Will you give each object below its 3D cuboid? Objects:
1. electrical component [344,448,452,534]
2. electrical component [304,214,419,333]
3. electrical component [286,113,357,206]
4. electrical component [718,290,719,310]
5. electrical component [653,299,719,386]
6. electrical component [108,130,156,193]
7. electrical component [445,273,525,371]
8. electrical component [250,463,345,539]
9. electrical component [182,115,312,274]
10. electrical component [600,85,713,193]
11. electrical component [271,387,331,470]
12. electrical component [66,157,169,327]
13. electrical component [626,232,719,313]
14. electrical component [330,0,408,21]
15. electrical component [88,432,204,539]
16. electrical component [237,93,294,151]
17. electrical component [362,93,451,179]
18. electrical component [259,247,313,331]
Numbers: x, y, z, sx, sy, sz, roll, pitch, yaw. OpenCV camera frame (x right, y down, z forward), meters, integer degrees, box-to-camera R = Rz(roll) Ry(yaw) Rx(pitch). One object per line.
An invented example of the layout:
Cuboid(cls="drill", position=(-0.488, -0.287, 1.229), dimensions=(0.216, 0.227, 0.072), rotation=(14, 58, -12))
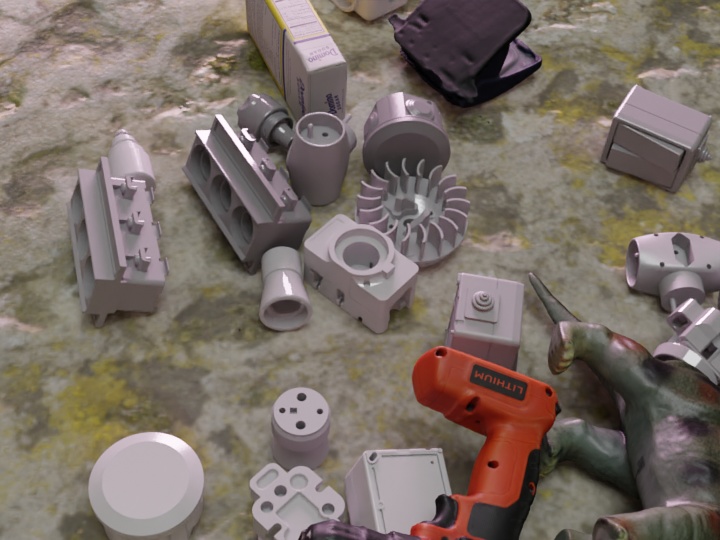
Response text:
Cuboid(cls="electrical component", position=(0.030, 0.181, 0.762), dimensions=(0.062, 0.061, 0.096), rotation=(2, 56, -20))
Cuboid(cls="electrical component", position=(0.000, 0.000, 0.907), dimensions=(0.089, 0.055, 0.050), rotation=(35, 58, 22))
Cuboid(cls="electrical component", position=(-0.029, -0.111, 0.980), dimensions=(0.044, 0.077, 0.079), rotation=(25, 54, 15))
Cuboid(cls="electrical component", position=(0.350, 0.038, 0.872), dimensions=(0.060, 0.108, 0.108), rotation=(-10, 53, -19))
Cuboid(cls="electrical component", position=(0.273, 0.071, 0.867), dimensions=(0.057, 0.058, 0.078), rotation=(-39, 81, -26))
Cuboid(cls="electrical component", position=(-0.211, -0.097, 0.979), dimensions=(0.040, 0.040, 0.078), rotation=(-12, 54, -13))
Cuboid(cls="electrical component", position=(0.100, 0.049, 0.850), dimensions=(0.061, 0.096, 0.061), rotation=(9, 52, 2))
Cuboid(cls="electrical component", position=(-0.043, 0.181, 0.762), dimensions=(0.078, 0.057, 0.058), rotation=(38, 59, 23))
Cuboid(cls="electrical component", position=(-0.099, -0.068, 0.948), dimensions=(0.063, 0.078, 0.121), rotation=(-8, 49, -38))
Cuboid(cls="electrical component", position=(0.284, -0.119, 1.015), dimensions=(0.096, 0.061, 0.061), rotation=(27, 55, 17))
Cuboid(cls="electrical component", position=(-0.045, 0.120, 0.810), dimensions=(0.045, 0.055, 0.045), rotation=(2, 52, -2))
Cuboid(cls="electrical component", position=(-0.205, -0.023, 0.906), dimensions=(0.063, 0.078, 0.121), rotation=(4, 48, -29))
Cuboid(cls="electrical component", position=(0.275, 0.010, 0.926), dimensions=(0.077, 0.043, 0.079), rotation=(3, 52, -2))
Cuboid(cls="electrical component", position=(0.000, -0.315, 1.156), dimensions=(0.059, 0.053, 0.095), rotation=(-32, 60, -25))
Cuboid(cls="electrical component", position=(-0.151, 0.162, 0.773), dimensions=(0.080, 0.051, 0.080), rotation=(2, 52, -2))
Cuboid(cls="electrical component", position=(-0.084, -0.136, 1.017), dimensions=(0.062, 0.043, 0.043), rotation=(40, 59, 23))
Cuboid(cls="electrical component", position=(0.041, -0.119, 0.990), dimensions=(0.080, 0.080, 0.051), rotation=(-1, 47, -4))
Cuboid(cls="electrical component", position=(-0.064, 0.013, 0.904), dimensions=(0.044, 0.044, 0.065), rotation=(-3, 47, -6))
